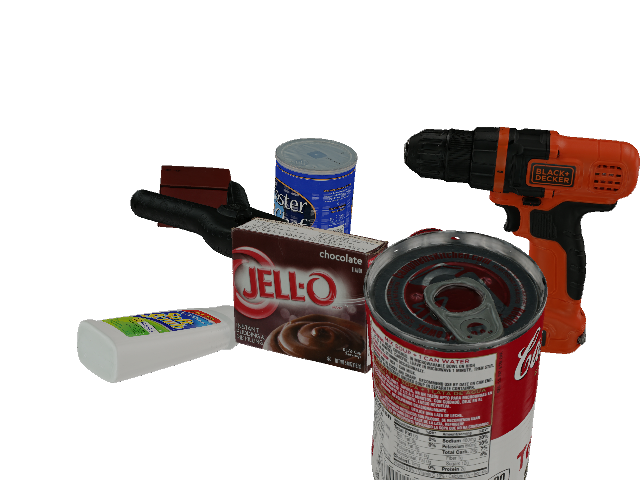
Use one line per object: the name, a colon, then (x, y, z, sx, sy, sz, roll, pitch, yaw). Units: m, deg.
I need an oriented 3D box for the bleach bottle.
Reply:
bleach bottle: (-0.198, 0.128, 1.460, 0.250, 0.068, 0.103, -11, 25, -41)

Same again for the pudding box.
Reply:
pudding box: (-0.008, 0.037, 0.761, 0.114, 0.090, 0.039, 9, 23, 26)

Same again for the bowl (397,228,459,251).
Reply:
bowl: (0.148, 0.063, 1.169, 0.161, 0.162, 0.055, 0, -8, -43)

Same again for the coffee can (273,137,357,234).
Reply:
coffee can: (-0.009, -0.047, 1.357, 0.103, 0.140, 0.103, 3, 27, -2)

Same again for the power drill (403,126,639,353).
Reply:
power drill: (0.157, -0.002, 0.877, 0.184, 0.188, 0.057, 6, 28, 11)

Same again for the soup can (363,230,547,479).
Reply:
soup can: (0.052, 0.057, 0.425, 0.068, 0.102, 0.068, -2, 36, 1)

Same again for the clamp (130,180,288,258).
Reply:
clamp: (-0.075, -0.018, 0.959, 0.172, 0.039, 0.120, 26, 32, 36)

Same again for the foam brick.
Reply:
foam brick: (-0.137, -0.047, 1.164, 0.078, 0.051, 0.053, 3, 28, -8)
